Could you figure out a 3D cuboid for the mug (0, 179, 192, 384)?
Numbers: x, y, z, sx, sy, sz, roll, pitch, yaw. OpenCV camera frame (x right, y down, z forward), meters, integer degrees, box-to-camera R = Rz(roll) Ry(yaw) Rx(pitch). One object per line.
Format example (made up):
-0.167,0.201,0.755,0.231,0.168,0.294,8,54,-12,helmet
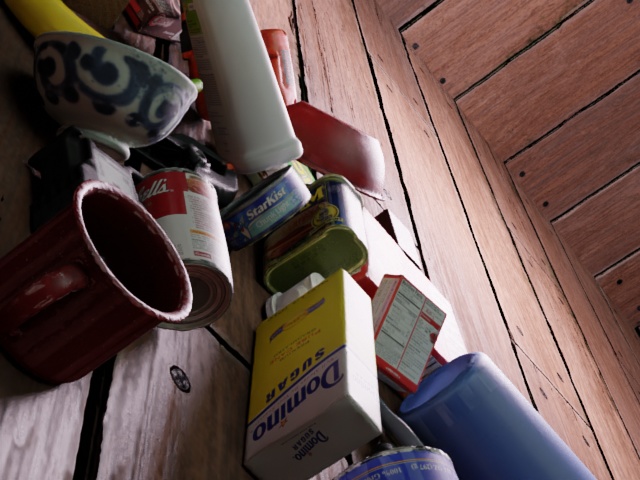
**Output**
-0.135,0.029,0.583,0.093,0.082,0.117,55,16,0,mug

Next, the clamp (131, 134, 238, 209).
-0.109,-0.054,0.891,0.120,0.039,0.171,57,18,21,clamp

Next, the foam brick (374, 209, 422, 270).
0.081,0.011,1.278,0.051,0.053,0.078,44,19,-33,foam brick

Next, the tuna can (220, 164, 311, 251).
-0.051,-0.027,0.926,0.033,0.086,0.086,54,16,-9,tuna can

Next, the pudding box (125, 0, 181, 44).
-0.173,-0.254,1.111,0.090,0.039,0.113,57,16,9,pudding box

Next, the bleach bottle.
-0.088,-0.190,0.984,0.103,0.068,0.251,20,-53,66,bleach bottle

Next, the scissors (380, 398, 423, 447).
0.047,0.141,0.945,0.201,0.016,0.096,53,-8,-8,scissors

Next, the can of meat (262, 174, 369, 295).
-0.006,0.001,0.968,0.057,0.102,0.084,47,20,-29,can of meat

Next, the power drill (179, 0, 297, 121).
-0.090,-0.208,1.138,0.187,0.057,0.184,6,77,-68,power drill

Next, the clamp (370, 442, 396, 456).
0.108,0.275,0.859,0.164,0.036,0.210,46,15,-26,clamp

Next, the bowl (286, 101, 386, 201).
0.009,-0.101,1.120,0.162,0.055,0.162,27,7,-4,bowl

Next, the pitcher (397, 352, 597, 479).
0.181,0.231,1.022,0.243,0.149,0.144,52,31,-2,pitcher

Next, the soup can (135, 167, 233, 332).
-0.100,0.006,0.752,0.068,0.069,0.102,41,22,-38,soup can

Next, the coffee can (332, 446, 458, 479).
0.066,0.226,0.720,0.102,0.103,0.140,38,23,-45,coffee can

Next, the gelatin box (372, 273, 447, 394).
0.073,0.086,0.990,0.073,0.030,0.089,39,65,-33,gelatin box

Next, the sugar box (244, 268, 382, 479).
-0.006,0.099,0.787,0.048,0.093,0.176,49,17,-19,sugar box

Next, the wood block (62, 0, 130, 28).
-0.198,-0.294,0.970,0.090,0.091,0.206,29,31,-25,wood block

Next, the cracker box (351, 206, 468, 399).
0.072,0.067,1.109,0.213,0.072,0.164,46,19,-30,cracker box

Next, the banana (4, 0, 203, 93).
-0.185,-0.157,0.852,0.197,0.037,0.069,34,23,-18,banana
